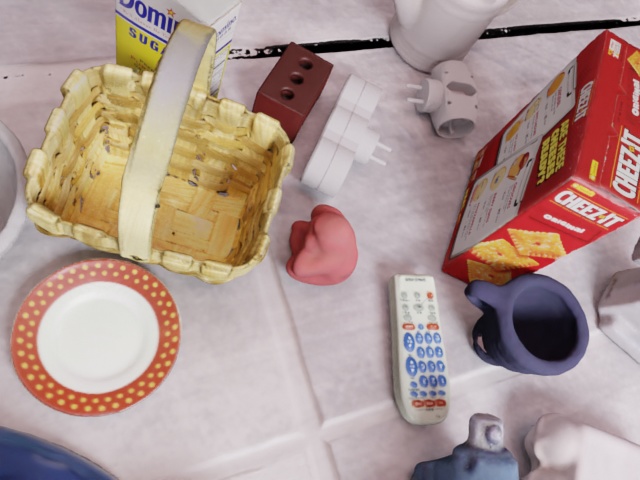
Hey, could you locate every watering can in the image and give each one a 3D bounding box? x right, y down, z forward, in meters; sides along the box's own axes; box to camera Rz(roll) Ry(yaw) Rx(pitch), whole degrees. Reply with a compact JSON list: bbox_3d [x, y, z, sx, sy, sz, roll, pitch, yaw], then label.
[{"bbox_3d":[0.149,-0.275,0.614,0.173,0.194,0.101,-29,80,-24],"label":"watering can"}]

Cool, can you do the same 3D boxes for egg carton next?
[{"bbox_3d":[0.252,0.227,0.519,0.150,0.069,0.107,22,65,-8],"label":"egg carton"}]

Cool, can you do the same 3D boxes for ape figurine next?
[{"bbox_3d":[0.005,0.002,0.518,0.076,0.092,0.078,44,64,3],"label":"ape figurine"}]

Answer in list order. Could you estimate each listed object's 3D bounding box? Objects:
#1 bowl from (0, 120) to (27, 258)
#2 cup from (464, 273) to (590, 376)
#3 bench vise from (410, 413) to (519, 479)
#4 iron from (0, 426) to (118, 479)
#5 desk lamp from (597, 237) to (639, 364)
[{"bbox_3d":[-0.308,-0.026,0.443,0.168,0.074,0.167,6,68,-15],"label":"bowl"},{"bbox_3d":[0.173,0.081,0.537,0.118,0.095,0.092,29,64,-4],"label":"cup"},{"bbox_3d":[0.128,0.233,0.395,0.122,0.219,0.207,-13,73,-21],"label":"bench vise"},{"bbox_3d":[-0.248,0.163,0.350,0.259,0.141,0.118,5,68,-15],"label":"iron"},{"bbox_3d":[0.374,0.038,0.550,0.203,0.213,0.118,41,64,2],"label":"desk lamp"}]
